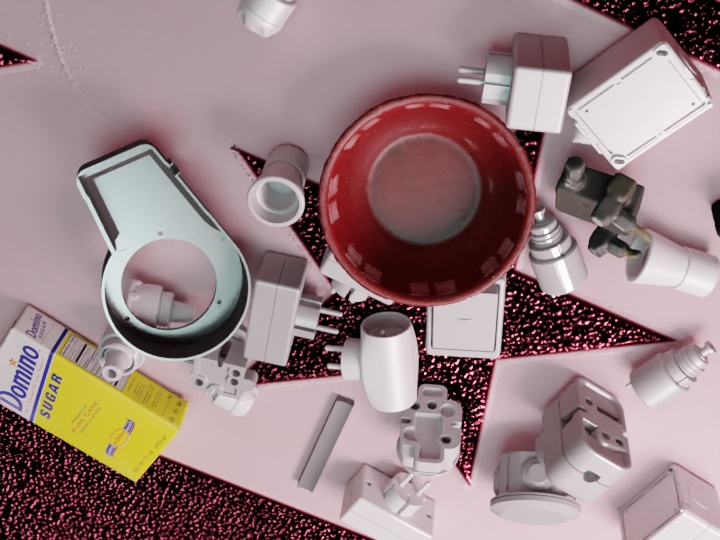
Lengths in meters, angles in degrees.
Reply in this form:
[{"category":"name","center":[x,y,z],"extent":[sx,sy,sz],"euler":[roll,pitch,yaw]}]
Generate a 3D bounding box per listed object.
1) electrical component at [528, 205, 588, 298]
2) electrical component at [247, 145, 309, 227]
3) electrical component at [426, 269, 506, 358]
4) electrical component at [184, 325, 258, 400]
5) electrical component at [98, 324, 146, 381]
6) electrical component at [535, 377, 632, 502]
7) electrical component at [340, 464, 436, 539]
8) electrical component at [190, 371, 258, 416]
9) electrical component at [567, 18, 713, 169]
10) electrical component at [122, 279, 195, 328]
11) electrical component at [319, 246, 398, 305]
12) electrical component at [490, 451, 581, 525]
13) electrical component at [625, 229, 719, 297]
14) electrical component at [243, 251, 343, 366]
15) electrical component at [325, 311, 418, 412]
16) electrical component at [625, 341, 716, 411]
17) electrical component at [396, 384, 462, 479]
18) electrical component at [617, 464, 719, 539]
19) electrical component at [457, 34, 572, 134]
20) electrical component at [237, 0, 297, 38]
[{"category":"electrical component","center":[0.153,-0.016,0.854],"extent":[0.040,0.040,0.078],"euler":[-17,119,18]},{"category":"electrical component","center":[-0.060,-0.068,0.833],"extent":[0.044,0.065,0.044],"euler":[3,124,5]},{"category":"electrical component","center":[0.086,0.032,0.882],"extent":[0.062,0.061,0.096],"euler":[3,123,6]},{"category":"electrical component","center":[-0.119,0.077,0.942],"extent":[0.066,0.055,0.048],"euler":[14,124,-1]},{"category":"electrical component","center":[-0.210,0.072,0.947],"extent":[0.043,0.062,0.043],"euler":[4,123,5]},{"category":"electrical component","center":[0.190,0.148,0.923],"extent":[0.054,0.095,0.059],"euler":[31,122,-13]},{"category":"electrical component","center":[0.037,0.218,1.018],"extent":[0.083,0.047,0.075],"euler":[30,123,-12]},{"category":"electrical component","center":[-0.125,0.106,0.975],"extent":[0.061,0.035,0.035],"euler":[31,122,-9]},{"category":"electrical component","center":[0.191,-0.123,0.766],"extent":[0.096,0.061,0.062],"euler":[-35,112,26]},{"category":"electrical component","center":[-0.175,0.034,0.930],"extent":[0.062,0.048,0.048],"euler":[8,124,-6]},{"category":"electrical component","center":[0.000,0.000,0.882],"extent":[0.066,0.047,0.076],"euler":[25,134,-9]},{"category":"electrical component","center":[0.159,0.198,0.971],"extent":[0.080,0.051,0.080],"euler":[5,154,2]},{"category":"electrical component","center":[0.249,-0.003,0.850],"extent":[0.065,0.044,0.044],"euler":[16,124,-8]},{"category":"electrical component","center":[-0.053,0.037,0.912],"extent":[0.076,0.047,0.083],"euler":[13,124,0]},{"category":"electrical component","center":[0.008,0.078,0.934],"extent":[0.079,0.043,0.077],"euler":[3,120,16]},{"category":"electrical component","center":[0.264,0.086,0.905],"extent":[0.040,0.040,0.078],"euler":[40,119,-17]},{"category":"electrical component","center":[0.062,0.150,0.959],"extent":[0.058,0.078,0.057],"euler":[4,142,3]},{"category":"electrical component","center":[0.284,0.238,0.990],"extent":[0.061,0.061,0.096],"euler":[31,122,-13]},{"category":"electrical component","center":[0.107,-0.136,0.766],"extent":[0.077,0.065,0.047],"euler":[7,124,3]},{"category":"electrical component","center":[-0.059,-0.198,0.767],"extent":[0.035,0.035,0.061],"euler":[34,119,-14]}]
